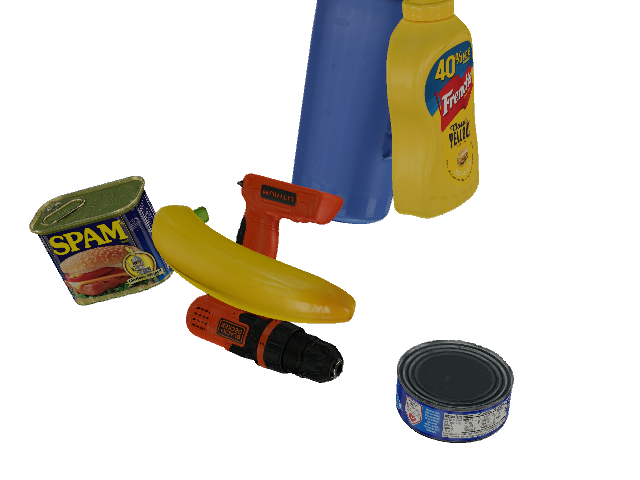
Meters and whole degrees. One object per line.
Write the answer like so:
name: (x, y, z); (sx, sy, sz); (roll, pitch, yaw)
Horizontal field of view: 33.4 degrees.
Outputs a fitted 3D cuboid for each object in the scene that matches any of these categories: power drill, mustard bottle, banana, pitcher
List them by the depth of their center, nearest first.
banana: (-0.059, 0.010, 0.691); (0.069, 0.037, 0.198); (-16, 30, -30)
mustard bottle: (0.091, -0.122, 0.870); (0.058, 0.191, 0.096); (13, 31, 36)
power drill: (-0.039, 0.036, 1.078); (0.185, 0.188, 0.057); (17, 2, 28)
pitcher: (0.048, -0.142, 1.102); (0.145, 0.243, 0.149); (11, 17, -2)

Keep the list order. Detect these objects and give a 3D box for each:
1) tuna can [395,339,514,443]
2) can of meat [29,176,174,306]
tuna can: (0.099, 0.111, 0.792); (0.086, 0.034, 0.086); (1, 29, -1)
can of meat: (-0.183, 0.002, 0.916); (0.102, 0.084, 0.057); (-14, 31, 14)
